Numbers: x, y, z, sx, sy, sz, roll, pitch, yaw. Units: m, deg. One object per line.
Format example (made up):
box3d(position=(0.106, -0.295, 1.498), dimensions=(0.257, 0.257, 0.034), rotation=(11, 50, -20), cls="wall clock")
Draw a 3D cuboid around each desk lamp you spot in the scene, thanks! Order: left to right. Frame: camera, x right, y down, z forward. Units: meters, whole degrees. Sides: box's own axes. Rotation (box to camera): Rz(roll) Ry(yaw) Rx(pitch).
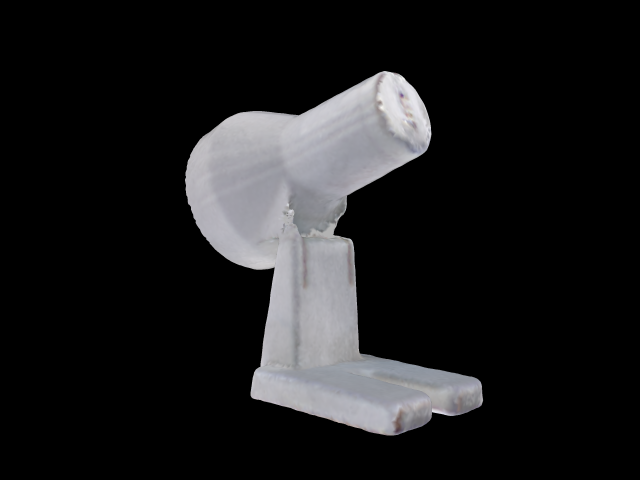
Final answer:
box3d(position=(0.004, 0.001, 0.400), dimensions=(0.202, 0.213, 0.118), rotation=(0, 0, 44), cls="desk lamp")
